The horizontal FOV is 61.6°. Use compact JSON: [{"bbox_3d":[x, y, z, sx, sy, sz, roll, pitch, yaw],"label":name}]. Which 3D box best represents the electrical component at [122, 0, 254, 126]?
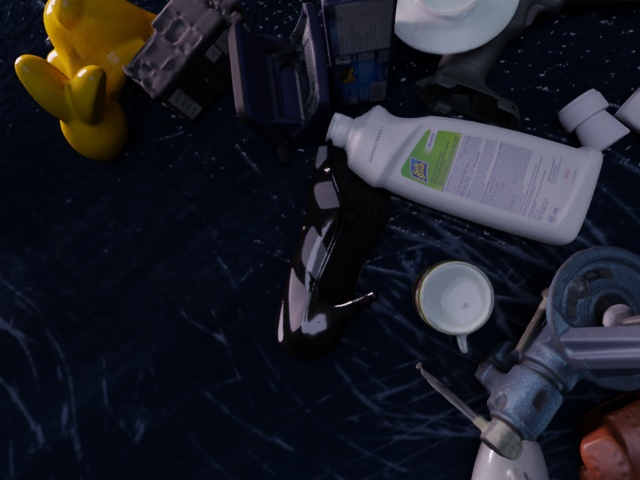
[{"bbox_3d":[-0.130,-0.198,0.571,0.058,0.115,0.134,41,91,6],"label":"electrical component"}]

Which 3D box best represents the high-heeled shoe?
[{"bbox_3d":[-0.001,-0.002,0.572,0.145,0.086,0.249,-31,52,40],"label":"high-heeled shoe"}]

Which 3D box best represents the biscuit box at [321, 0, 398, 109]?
[{"bbox_3d":[0.035,-0.191,0.500,0.059,0.202,0.062,-8,81,3],"label":"biscuit box"}]

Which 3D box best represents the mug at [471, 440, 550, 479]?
[{"bbox_3d":[0.173,0.234,0.490,0.081,0.109,0.107,1,72,16],"label":"mug"}]

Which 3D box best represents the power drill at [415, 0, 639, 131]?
[{"bbox_3d":[0.203,-0.213,0.542,0.232,0.086,0.207,23,92,12],"label":"power drill"}]

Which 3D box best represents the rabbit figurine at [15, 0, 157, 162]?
[{"bbox_3d":[-0.238,-0.169,0.580,0.122,0.162,0.173,8,103,-3],"label":"rabbit figurine"}]

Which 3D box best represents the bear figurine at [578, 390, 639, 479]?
[{"bbox_3d":[0.307,0.234,0.457,0.120,0.132,0.196,-25,75,9],"label":"bear figurine"}]

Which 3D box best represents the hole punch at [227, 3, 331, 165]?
[{"bbox_3d":[-0.028,-0.163,0.550,0.092,0.115,0.142,-13,81,13],"label":"hole punch"}]

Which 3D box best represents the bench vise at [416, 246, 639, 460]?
[{"bbox_3d":[0.222,0.085,0.435,0.224,0.240,0.129,-35,84,-15],"label":"bench vise"}]
